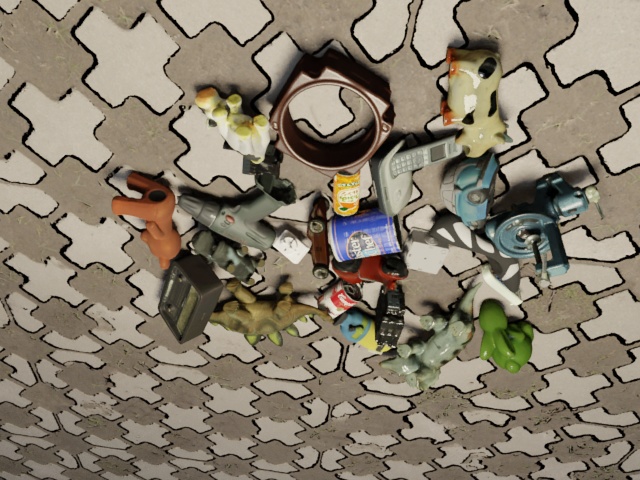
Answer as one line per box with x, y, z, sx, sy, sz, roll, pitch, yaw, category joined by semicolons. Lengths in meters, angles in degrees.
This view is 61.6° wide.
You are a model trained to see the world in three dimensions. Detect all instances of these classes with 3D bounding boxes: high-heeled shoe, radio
0.342;0.039;1.174;0.145;0.086;0.248;-26;108;4;high-heeled shoe
-0.330;0.145;1.348;0.131;0.073;0.229;49;133;19;radio

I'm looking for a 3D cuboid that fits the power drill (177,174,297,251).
-0.167;-0.075;1.158;0.232;0.086;0.207;34;124;-24;power drill

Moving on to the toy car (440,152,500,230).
0.292;-0.101;1.065;0.103;0.109;0.161;18;149;23;toy car

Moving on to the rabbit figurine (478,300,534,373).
0.439;0.237;1.331;0.121;0.159;0.170;-21;112;37;rabbit figurine

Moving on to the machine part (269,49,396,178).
0.021;-0.225;0.987;0.201;0.087;0.201;27;132;-17;machine part

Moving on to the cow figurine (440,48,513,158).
0.279;-0.236;0.946;0.127;0.085;0.194;1;128;8;cow figurine

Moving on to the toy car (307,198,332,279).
-0.002;-0.004;1.193;0.053;0.089;0.201;3;133;11;toy car

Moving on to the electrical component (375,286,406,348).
0.172;0.182;1.324;0.058;0.115;0.134;5;133;-3;electrical component

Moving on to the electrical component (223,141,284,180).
-0.133;-0.167;1.070;0.119;0.075;0.047;7;132;-4;electrical component

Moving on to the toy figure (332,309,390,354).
0.117;0.235;1.405;0.180;0.082;0.089;36;129;-21;toy figure

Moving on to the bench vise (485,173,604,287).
0.431;-0.013;1.020;0.224;0.241;0.128;-13;130;21;bench vise

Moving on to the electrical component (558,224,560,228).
0.465;-0.013;1.153;0.102;0.045;0.078;15;161;-2;electrical component

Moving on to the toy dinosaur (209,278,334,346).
-0.181;0.198;1.397;0.472;0.105;0.198;1;138;22;toy dinosaur

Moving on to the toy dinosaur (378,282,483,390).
0.315;0.255;1.371;0.404;0.131;0.192;-48;153;26;toy dinosaur

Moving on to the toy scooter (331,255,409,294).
0.121;0.078;1.255;0.184;0.075;0.135;7;155;23;toy scooter

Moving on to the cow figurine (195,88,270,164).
-0.163;-0.216;1.007;0.167;0.068;0.098;40;157;24;cow figurine

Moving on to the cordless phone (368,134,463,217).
0.191;-0.136;1.058;0.184;0.089;0.146;-16;130;1;cordless phone

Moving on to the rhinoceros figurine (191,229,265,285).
-0.217;0.037;1.262;0.112;0.073;0.190;17;163;45;rhinoceros figurine

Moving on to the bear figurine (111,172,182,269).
-0.376;-0.037;1.201;0.132;0.120;0.195;15;138;-1;bear figurine
